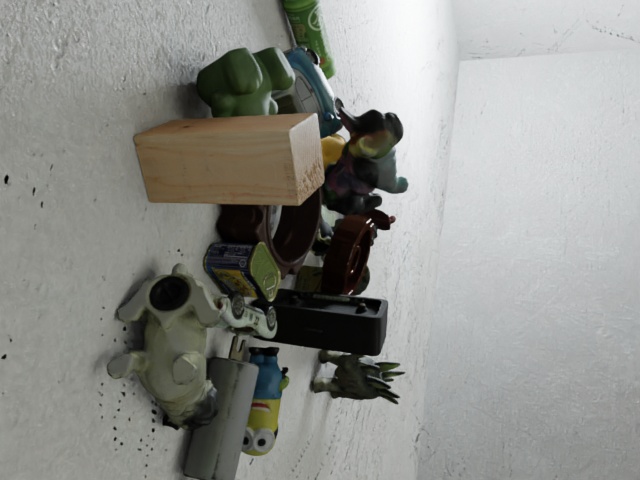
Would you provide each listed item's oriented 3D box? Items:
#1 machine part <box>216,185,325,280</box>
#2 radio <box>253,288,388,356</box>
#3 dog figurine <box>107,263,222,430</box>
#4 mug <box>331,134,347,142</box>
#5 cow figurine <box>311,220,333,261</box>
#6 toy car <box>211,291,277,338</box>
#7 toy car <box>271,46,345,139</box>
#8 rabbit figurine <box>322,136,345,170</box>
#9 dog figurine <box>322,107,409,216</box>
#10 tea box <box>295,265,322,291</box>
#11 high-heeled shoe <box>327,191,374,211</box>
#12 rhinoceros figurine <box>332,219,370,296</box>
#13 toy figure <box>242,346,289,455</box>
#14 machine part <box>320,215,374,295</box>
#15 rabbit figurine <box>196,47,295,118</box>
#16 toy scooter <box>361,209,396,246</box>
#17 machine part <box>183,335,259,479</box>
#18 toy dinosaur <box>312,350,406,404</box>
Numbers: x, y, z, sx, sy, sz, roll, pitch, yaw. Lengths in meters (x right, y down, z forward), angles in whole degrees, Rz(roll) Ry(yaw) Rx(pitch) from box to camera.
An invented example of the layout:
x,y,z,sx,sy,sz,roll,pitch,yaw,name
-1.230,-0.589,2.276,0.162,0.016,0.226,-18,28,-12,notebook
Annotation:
x,y,z,sx,sy,sz,roll,pitch,yaw,name
-0.073,-0.051,0.901,0.201,0.087,0.200,-66,150,-32,machine part
0.006,0.141,0.963,0.131,0.230,0.073,-25,119,-70,radio
-0.177,0.144,0.699,0.190,0.121,0.172,85,21,-58,dog figurine
0.035,-0.181,1.203,0.107,0.081,0.109,-30,116,-76,mug
-0.001,-0.004,1.088,0.068,0.098,0.167,-56,151,-7,cow figurine
-0.129,0.115,0.820,0.201,0.074,0.056,41,55,-64,toy car
-0.034,-0.229,0.886,0.161,0.109,0.103,65,33,-24,toy car
0.037,-0.166,1.081,0.122,0.173,0.162,-28,115,-70,rabbit figurine
0.063,-0.137,0.927,0.108,0.192,0.219,68,13,22,dog figurine
0.005,0.129,1.175,0.169,0.068,0.098,56,41,-59,tea box
0.078,-0.106,1.336,0.145,0.086,0.248,-71,157,-11,high-heeled shoe
0.065,0.032,1.225,0.112,0.073,0.190,53,16,-61,rhinoceros figurine
-0.099,0.271,0.911,0.089,0.082,0.180,30,62,-64,toy figure
0.054,0.037,1.070,0.179,0.056,0.179,17,90,-75,machine part
-0.106,-0.157,0.738,0.121,0.159,0.170,-35,106,-62,rabbit figurine
0.115,-0.031,1.350,0.184,0.135,0.075,-62,149,-46,toy scooter
-0.144,0.264,0.796,0.079,0.079,0.243,50,46,-60,machine part
0.089,0.311,1.240,0.470,0.199,0.105,51,43,-62,toy dinosaur
